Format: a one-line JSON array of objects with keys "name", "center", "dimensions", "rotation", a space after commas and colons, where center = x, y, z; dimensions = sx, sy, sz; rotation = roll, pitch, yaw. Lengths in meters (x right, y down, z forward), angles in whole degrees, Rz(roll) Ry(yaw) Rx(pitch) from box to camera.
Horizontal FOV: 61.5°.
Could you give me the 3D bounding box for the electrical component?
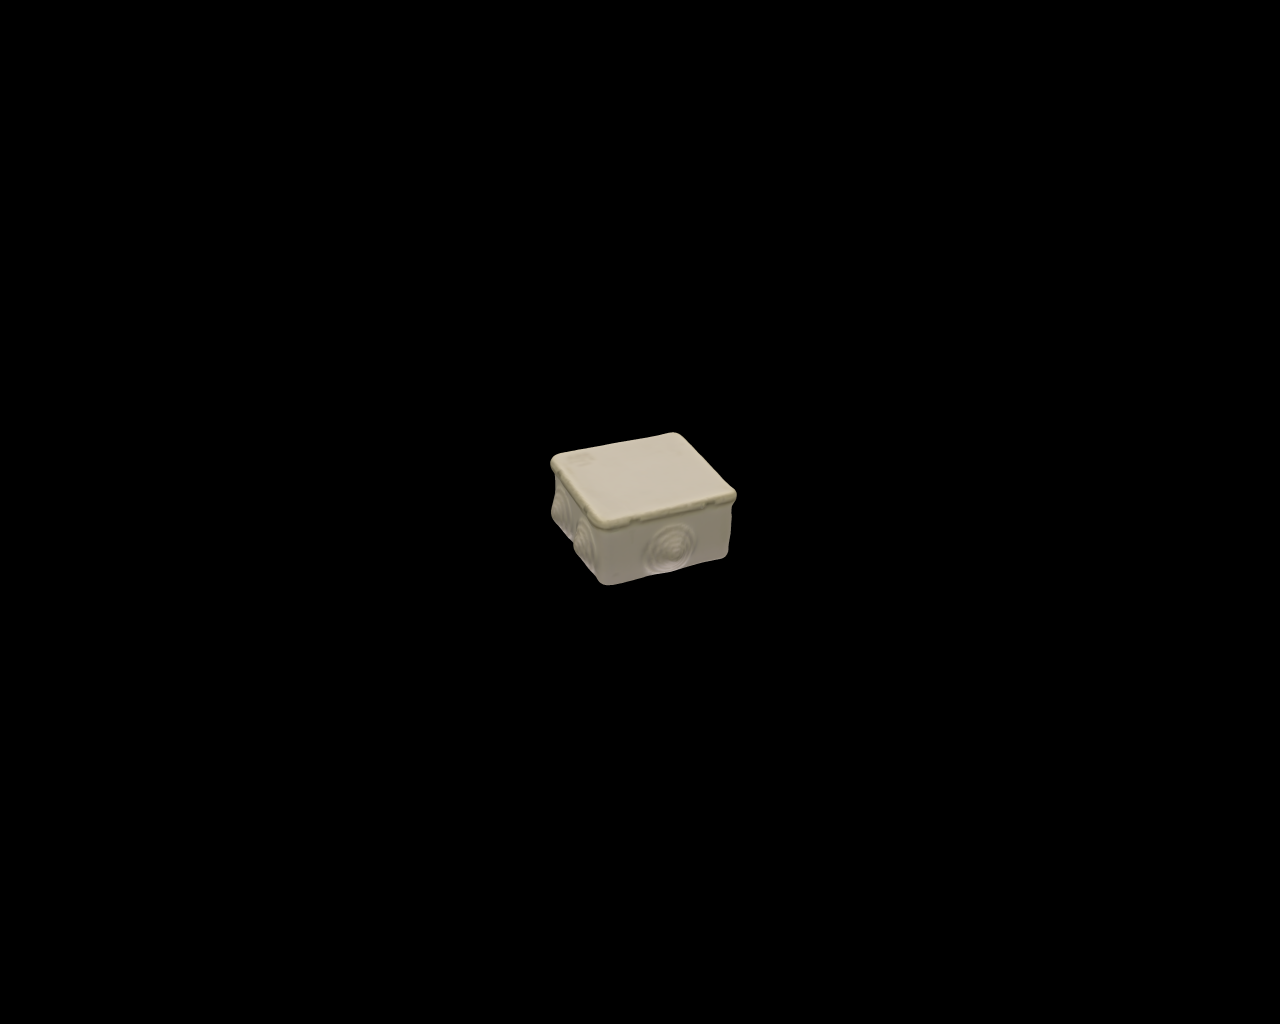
[{"name": "electrical component", "center": [0.001, -0.003, 0.650], "dimensions": [0.100, 0.048, 0.100], "rotation": [-12, 33, -19]}]
